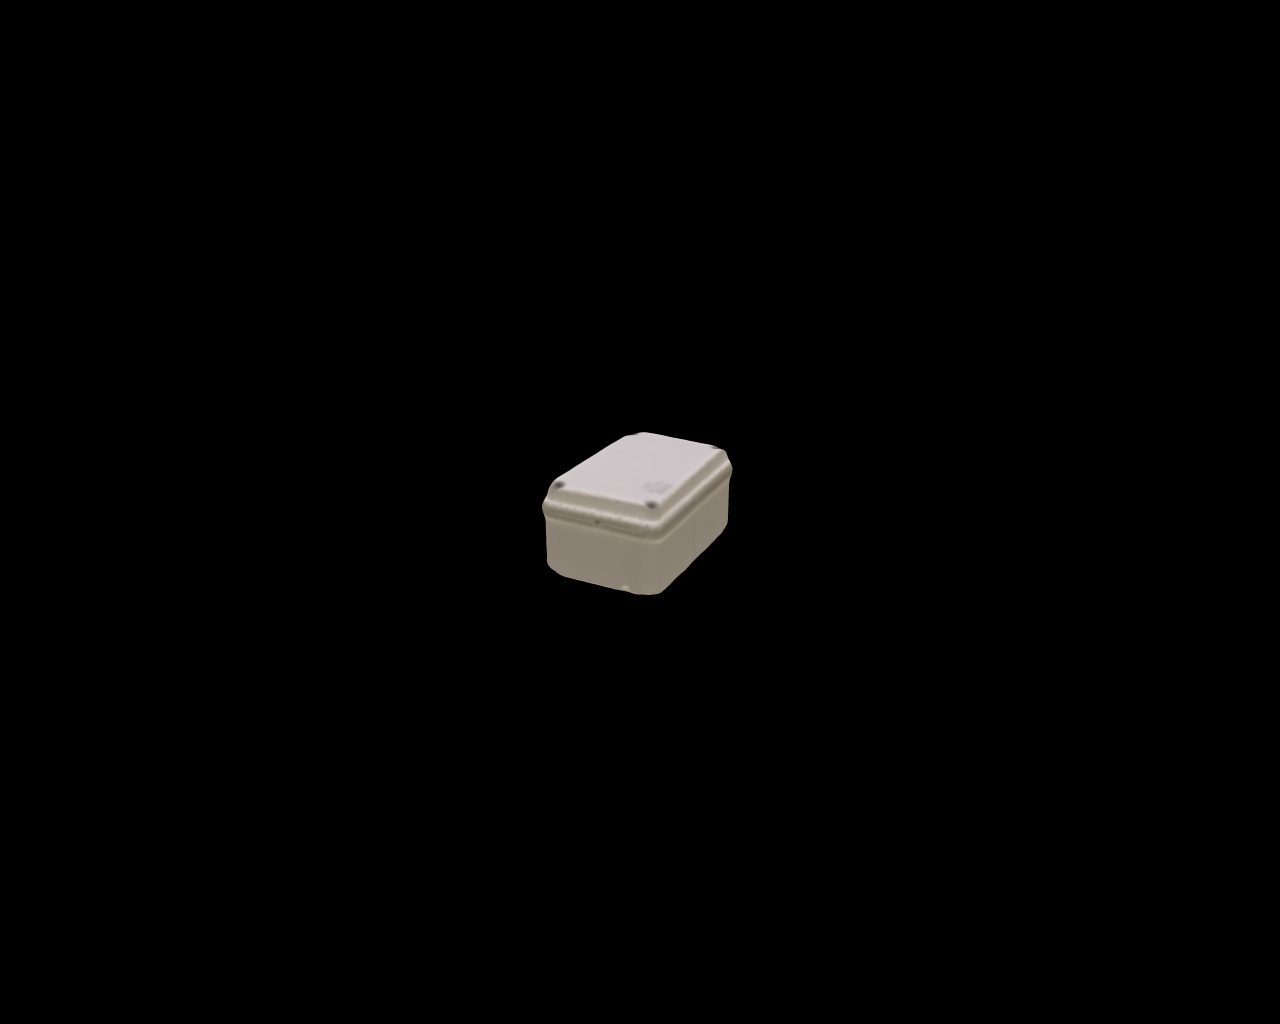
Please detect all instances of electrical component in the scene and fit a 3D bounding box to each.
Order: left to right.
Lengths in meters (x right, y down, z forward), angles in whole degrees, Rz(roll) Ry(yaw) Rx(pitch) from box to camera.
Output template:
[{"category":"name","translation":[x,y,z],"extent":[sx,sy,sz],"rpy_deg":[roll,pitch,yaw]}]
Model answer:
[{"category":"electrical component","translation":[0.001,-0.003,0.650],"extent":[0.078,0.057,0.113],"rpy_deg":[12,27,25]}]
